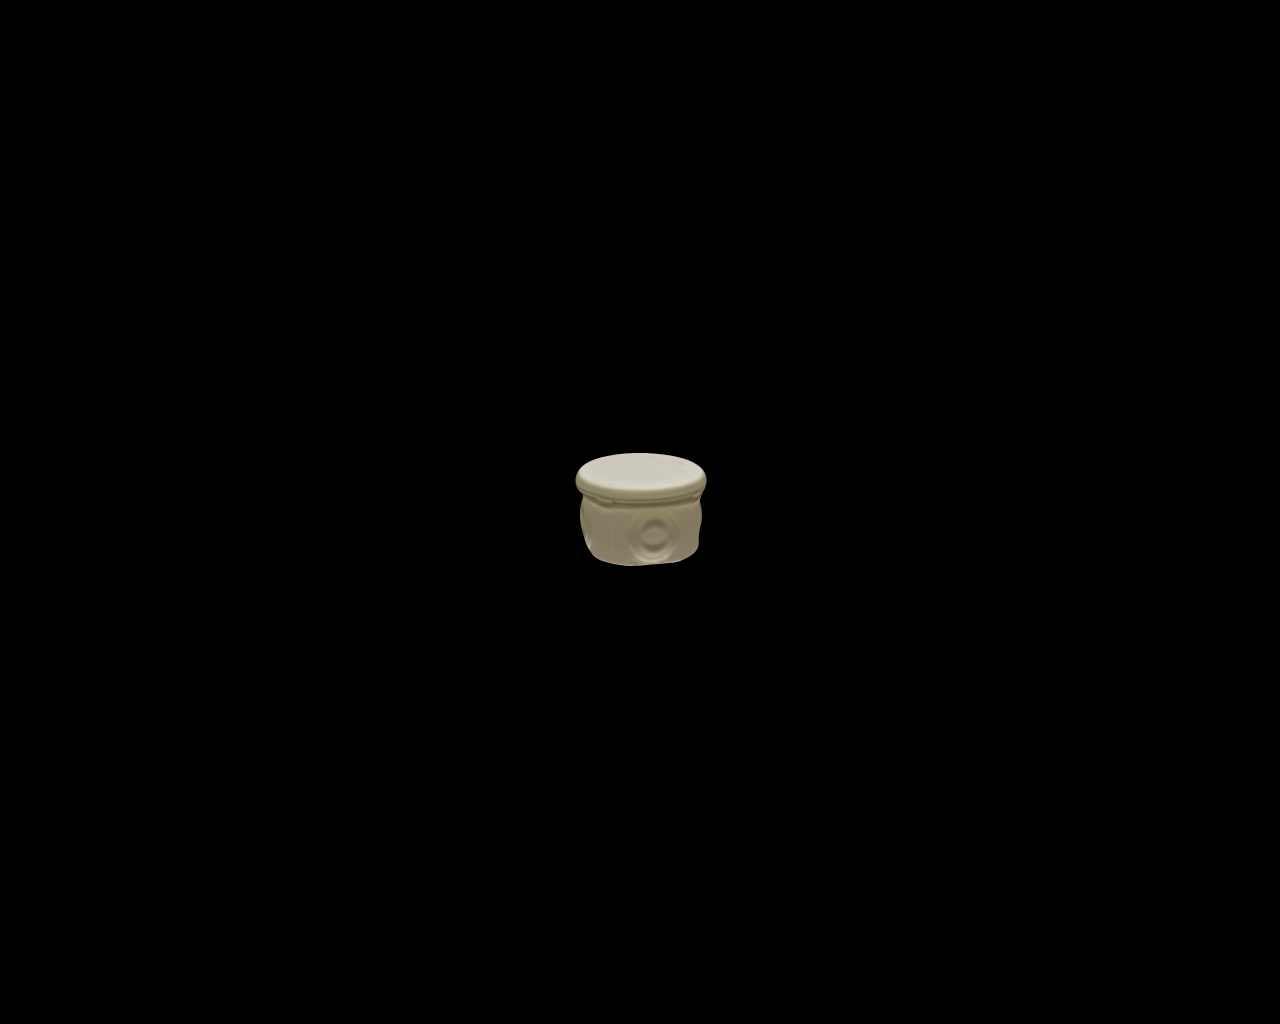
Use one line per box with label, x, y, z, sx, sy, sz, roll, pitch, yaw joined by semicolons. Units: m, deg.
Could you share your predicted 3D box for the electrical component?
electrical component;0.001;-0.003;0.650;0.080;0.051;0.080;0;19;0
